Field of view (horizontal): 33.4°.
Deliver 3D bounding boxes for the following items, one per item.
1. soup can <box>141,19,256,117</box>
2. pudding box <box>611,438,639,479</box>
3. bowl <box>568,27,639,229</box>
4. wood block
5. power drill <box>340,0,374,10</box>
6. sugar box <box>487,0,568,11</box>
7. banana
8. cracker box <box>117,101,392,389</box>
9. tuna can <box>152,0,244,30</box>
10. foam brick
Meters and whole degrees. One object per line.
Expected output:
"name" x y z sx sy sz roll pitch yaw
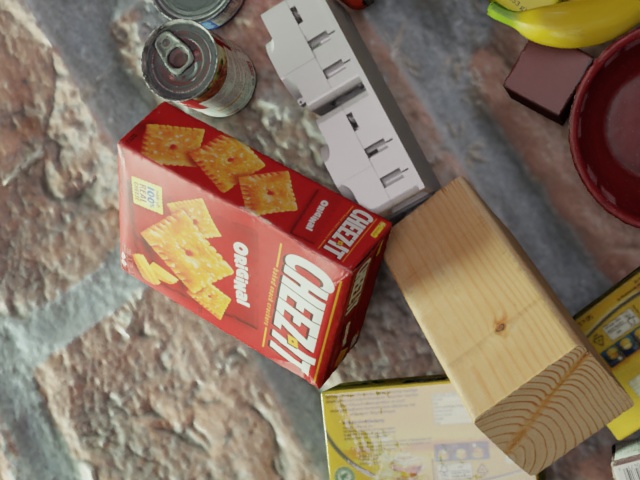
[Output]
"soup can" -0.101 -0.145 0.912 0.068 0.102 0.068 0 88 15
"pudding box" 0.279 0.164 0.806 0.114 0.090 0.039 -17 83 15
"bowl" 0.269 -0.088 0.821 0.162 0.055 0.162 1 99 4
"wood block" 0.129 0.057 0.793 0.091 0.090 0.206 -38 38 11
"power drill" 0.035 -0.303 0.886 0.184 0.057 0.188 39 99 13
"sugar box" 0.198 -0.262 0.862 0.093 0.048 0.176 41 100 13
"banana" 0.221 -0.190 0.809 0.197 0.037 0.069 -28 82 -24
"cracker box" -0.063 0.007 0.868 0.214 0.164 0.072 30 52 14
"tuna can" -0.108 -0.231 0.952 0.086 0.033 0.086 0 89 15
"foam brick" 0.182 -0.128 0.846 0.051 0.078 0.053 32 97 12
